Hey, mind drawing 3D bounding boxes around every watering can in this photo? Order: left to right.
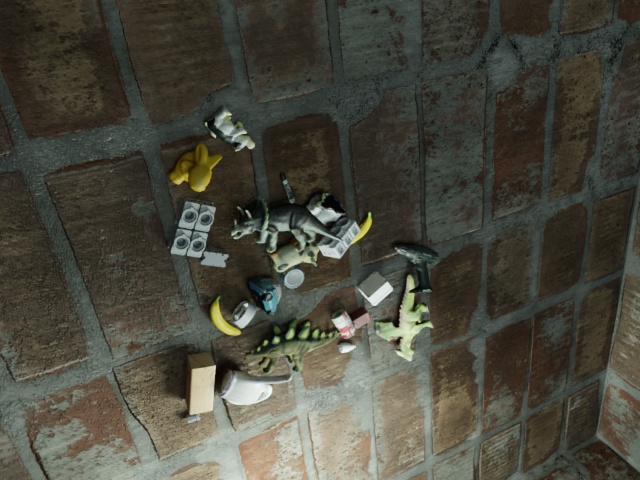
[{"bbox_3d":[-0.276,0.554,1.975,0.223,0.106,0.342,26,134,-26],"label":"watering can"}]

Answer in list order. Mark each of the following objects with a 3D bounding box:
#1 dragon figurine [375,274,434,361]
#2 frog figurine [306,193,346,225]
[{"bbox_3d":[0.357,0.358,2.275,0.243,0.124,0.404,-25,111,-5],"label":"dragon figurine"},{"bbox_3d":[0.006,-0.096,1.913,0.138,0.125,0.156,-2,149,-32],"label":"frog figurine"}]
